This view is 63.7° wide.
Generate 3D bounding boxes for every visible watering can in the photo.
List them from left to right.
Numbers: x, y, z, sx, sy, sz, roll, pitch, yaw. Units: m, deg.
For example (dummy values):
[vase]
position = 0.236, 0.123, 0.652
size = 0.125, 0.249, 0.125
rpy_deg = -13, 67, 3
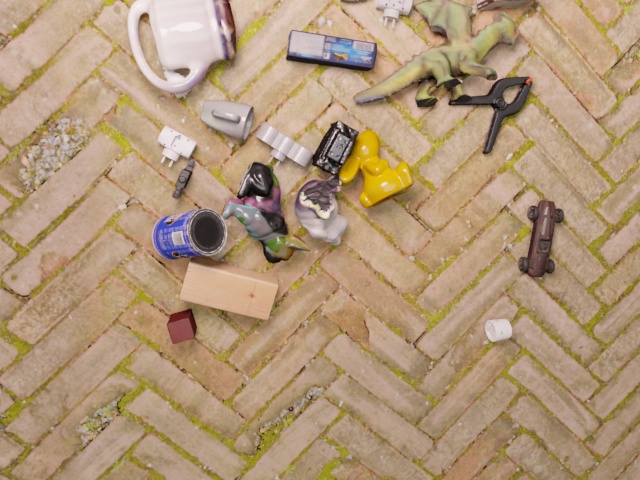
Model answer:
[watering can]
position = -0.302, -0.490, 1.100
size = 0.225, 0.104, 0.347
rpy_deg = -11, 91, -8

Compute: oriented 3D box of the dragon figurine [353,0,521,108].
[dragon figurine]
position = 0.274, -0.450, 1.209
size = 0.410, 0.121, 0.245
rpy_deg = -4, 79, 1

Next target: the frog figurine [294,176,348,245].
[frog figurine]
position = 0.004, -0.061, 1.205
size = 0.122, 0.156, 0.140
rpy_deg = -4, 57, 2
